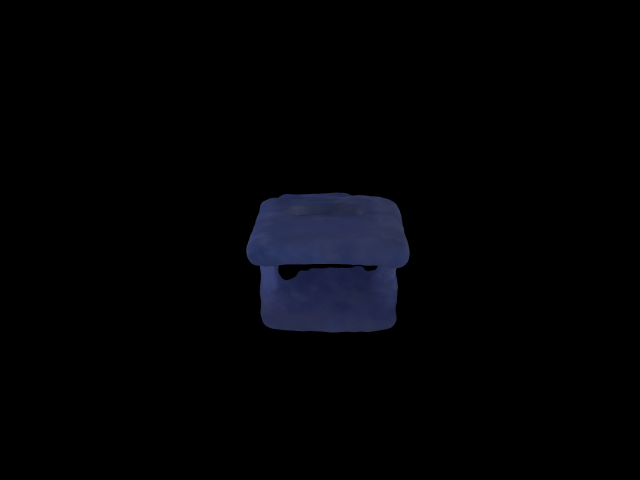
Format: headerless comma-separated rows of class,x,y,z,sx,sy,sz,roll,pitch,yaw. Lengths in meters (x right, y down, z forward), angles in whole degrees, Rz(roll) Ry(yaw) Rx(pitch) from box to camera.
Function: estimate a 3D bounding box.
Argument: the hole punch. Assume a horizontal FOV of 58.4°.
hole punch,0.004,0.001,0.400,0.108,0.091,0.101,0,51,0
